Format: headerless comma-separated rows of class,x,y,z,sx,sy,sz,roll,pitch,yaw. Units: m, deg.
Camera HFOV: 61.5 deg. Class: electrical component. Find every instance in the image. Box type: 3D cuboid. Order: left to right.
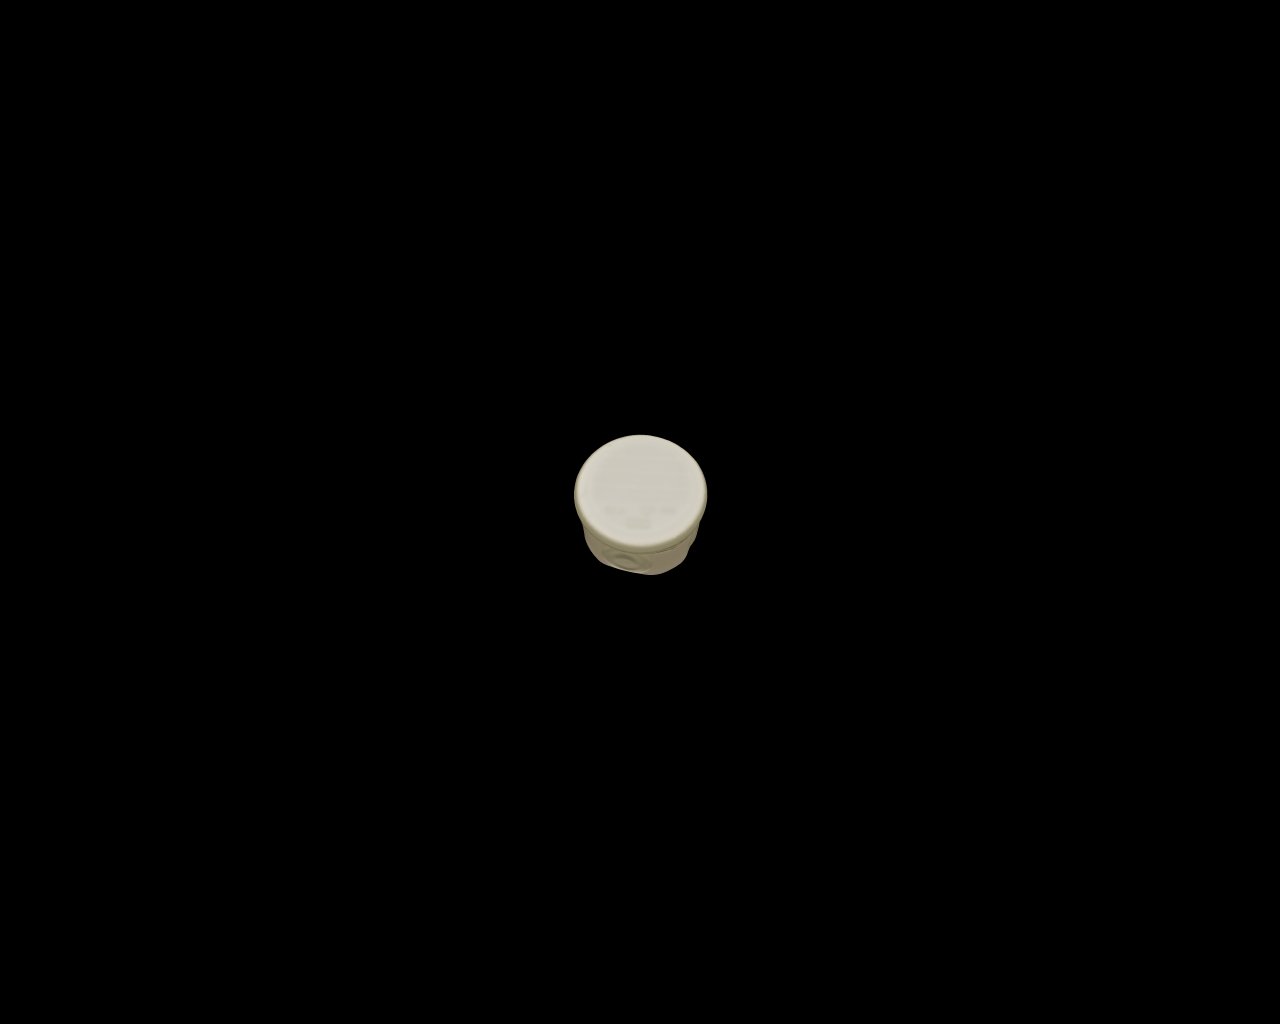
electrical component,0.001,-0.003,0.650,0.080,0.080,0.051,0,-28,0
